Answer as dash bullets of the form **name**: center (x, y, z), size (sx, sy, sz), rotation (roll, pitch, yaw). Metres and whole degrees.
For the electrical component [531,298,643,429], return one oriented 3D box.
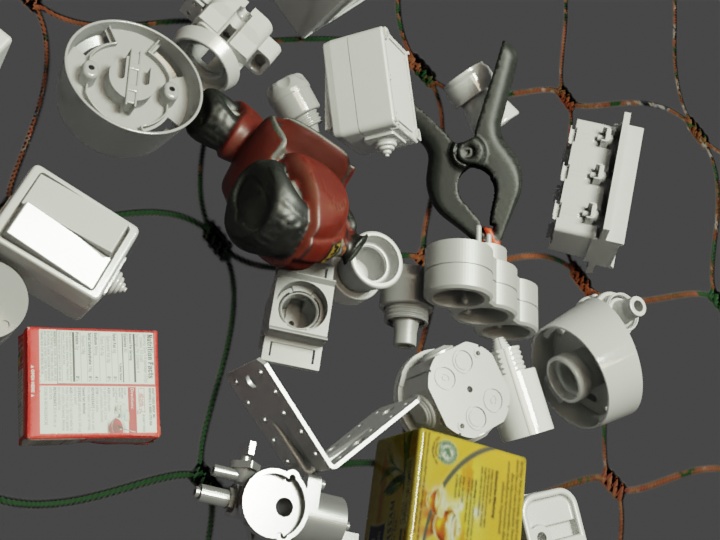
- **electrical component**: center (0.187, 0.077, 0.872), size (0.064, 0.099, 0.099), rotation (-22, 85, -27)

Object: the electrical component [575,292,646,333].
- **electrical component**: center (0.217, 0.039, 0.920), size (0.048, 0.062, 0.048), rotation (10, 69, -26)

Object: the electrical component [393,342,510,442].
- **electrical component**: center (0.070, 0.096, 0.824), size (0.080, 0.051, 0.080), rotation (10, 68, -26)

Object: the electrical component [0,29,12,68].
- **electrical component**: center (-0.272, -0.120, 0.687), size (0.047, 0.083, 0.075), rotation (39, 58, -12)

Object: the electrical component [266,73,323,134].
- **electrical component**: center (-0.046, -0.121, 0.844), size (0.035, 0.035, 0.061), rotation (-30, 92, -34)

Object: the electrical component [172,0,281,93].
- **electrical component**: center (-0.107, -0.171, 0.814), size (0.078, 0.058, 0.057), rotation (41, 55, -11)

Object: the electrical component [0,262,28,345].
- **electrical component**: center (-0.270, 0.019, 0.645), size (0.138, 0.074, 0.052), rotation (-2, 74, -30)

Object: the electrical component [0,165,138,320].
- **electrical component**: center (-0.193, -0.015, 0.708), size (0.096, 0.061, 0.061), rotation (34, 60, -16)

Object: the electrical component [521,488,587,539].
- **electrical component**: center (0.135, 0.217, 0.813), size (0.054, 0.059, 0.095), rotation (-5, 76, -31)

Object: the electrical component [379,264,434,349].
- **electrical component**: center (0.036, 0.029, 0.833), size (0.043, 0.043, 0.062), rotation (14, 68, -25)

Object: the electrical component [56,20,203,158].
- **electrical component**: center (-0.165, -0.129, 0.762), size (0.099, 0.064, 0.099), rotation (10, 68, -26)

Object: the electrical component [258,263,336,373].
- **electrical component**: center (-0.047, 0.035, 0.771), size (0.042, 0.063, 0.081), rotation (13, 66, -9)

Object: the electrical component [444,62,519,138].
- **electrical component**: center (0.104, -0.146, 0.932), size (0.045, 0.045, 0.055), rotation (-34, 91, -34)

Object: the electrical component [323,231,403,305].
- **electrical component**: center (0.000, 0.000, 0.815), size (0.045, 0.055, 0.045), rotation (10, 68, -27)

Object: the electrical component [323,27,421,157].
- **electrical component**: center (0.007, -0.133, 0.854), size (0.062, 0.061, 0.096), rotation (23, 58, -67)

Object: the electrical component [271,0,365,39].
- **electrical component**: center (-0.005, -0.251, 0.869), size (0.109, 0.109, 0.056), rotation (-40, 97, -33)

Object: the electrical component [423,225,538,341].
- **electrical component**: center (0.097, 0.002, 0.845), size (0.138, 0.052, 0.073), rotation (33, 54, -52)

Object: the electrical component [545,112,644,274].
- **electrical component**: center (0.206, -0.070, 0.947), size (0.063, 0.078, 0.121), rotation (13, 63, 7)

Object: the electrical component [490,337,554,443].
- **electrical component**: center (0.122, 0.093, 0.859), size (0.043, 0.043, 0.081), rotation (-10, 78, -32)
